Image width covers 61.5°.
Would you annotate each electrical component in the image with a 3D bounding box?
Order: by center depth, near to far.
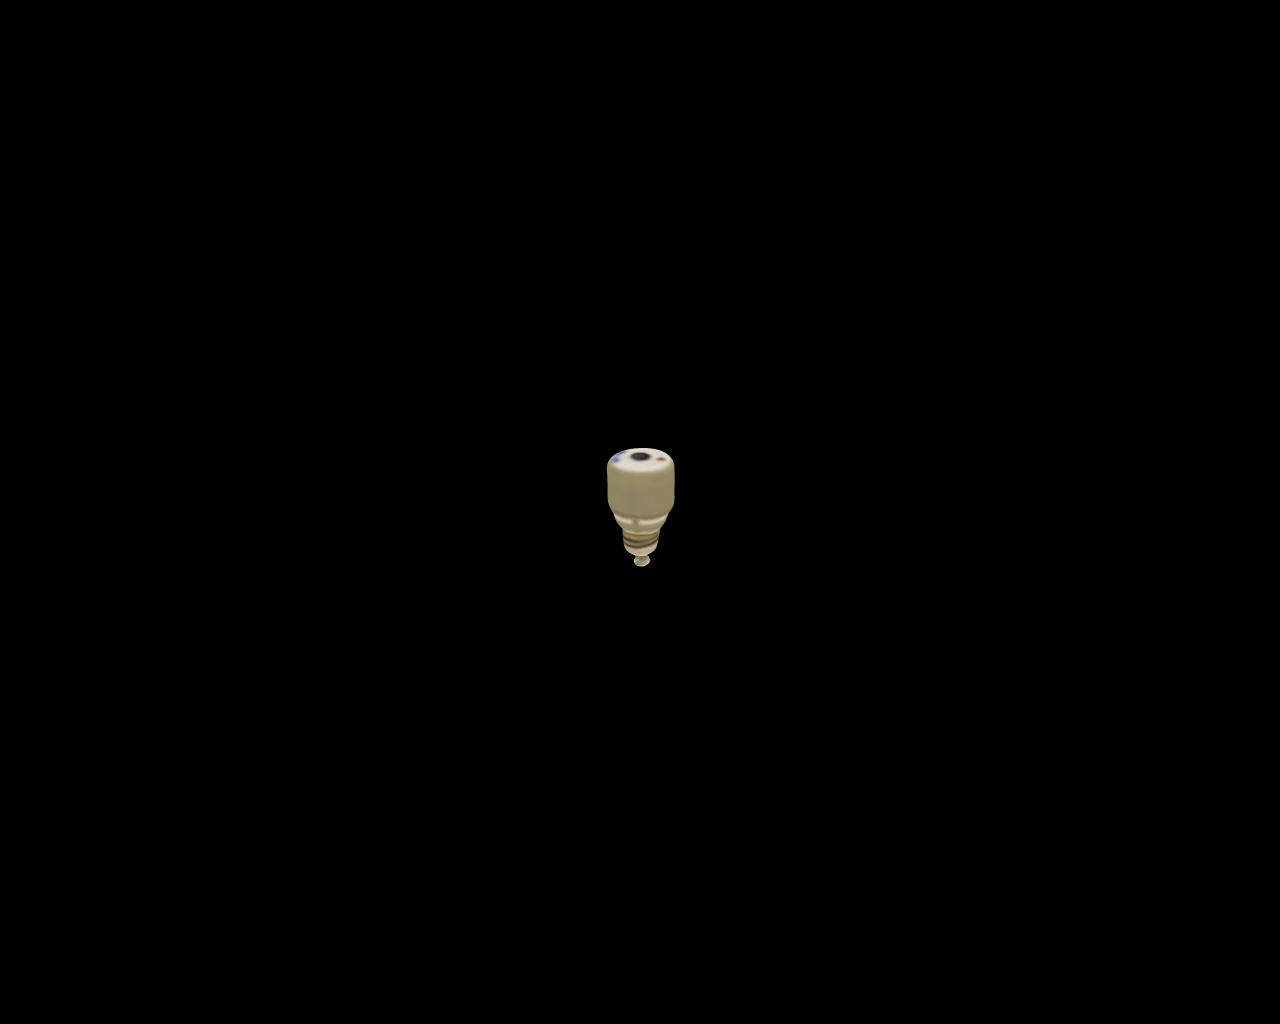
[{"bbox_3d":[0.001,-0.003,0.650,0.040,0.078,0.040,0,26,0],"label":"electrical component"}]
